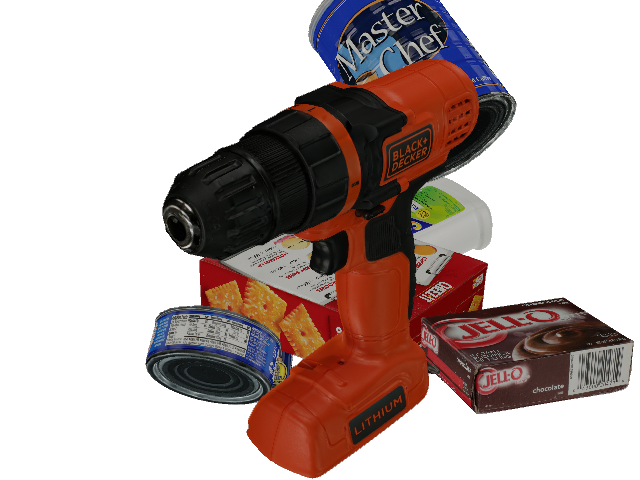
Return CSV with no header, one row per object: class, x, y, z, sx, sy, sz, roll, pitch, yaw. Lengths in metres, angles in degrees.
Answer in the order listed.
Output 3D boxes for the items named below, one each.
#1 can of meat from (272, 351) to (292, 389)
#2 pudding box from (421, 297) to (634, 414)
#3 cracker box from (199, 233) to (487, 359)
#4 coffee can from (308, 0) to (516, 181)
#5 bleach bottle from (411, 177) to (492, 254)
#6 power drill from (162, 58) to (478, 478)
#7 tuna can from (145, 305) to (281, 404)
can of meat,-0.080,0.130,1.253,0.102,0.084,0.057,4,13,-1
pudding box,0.134,0.074,0.707,0.113,0.039,0.090,-5,18,-16
cracker box,0.020,0.047,0.986,0.214,0.072,0.163,19,32,33
coffee can,0.069,-0.129,0.819,0.102,0.140,0.103,-27,-22,-12
bleach bottle,0.065,0.012,1.192,0.250,0.068,0.103,-26,41,-24
power drill,0.003,0.019,0.507,0.057,0.188,0.184,29,41,34
tuna can,-0.070,0.077,0.701,0.086,0.033,0.086,8,-29,4
